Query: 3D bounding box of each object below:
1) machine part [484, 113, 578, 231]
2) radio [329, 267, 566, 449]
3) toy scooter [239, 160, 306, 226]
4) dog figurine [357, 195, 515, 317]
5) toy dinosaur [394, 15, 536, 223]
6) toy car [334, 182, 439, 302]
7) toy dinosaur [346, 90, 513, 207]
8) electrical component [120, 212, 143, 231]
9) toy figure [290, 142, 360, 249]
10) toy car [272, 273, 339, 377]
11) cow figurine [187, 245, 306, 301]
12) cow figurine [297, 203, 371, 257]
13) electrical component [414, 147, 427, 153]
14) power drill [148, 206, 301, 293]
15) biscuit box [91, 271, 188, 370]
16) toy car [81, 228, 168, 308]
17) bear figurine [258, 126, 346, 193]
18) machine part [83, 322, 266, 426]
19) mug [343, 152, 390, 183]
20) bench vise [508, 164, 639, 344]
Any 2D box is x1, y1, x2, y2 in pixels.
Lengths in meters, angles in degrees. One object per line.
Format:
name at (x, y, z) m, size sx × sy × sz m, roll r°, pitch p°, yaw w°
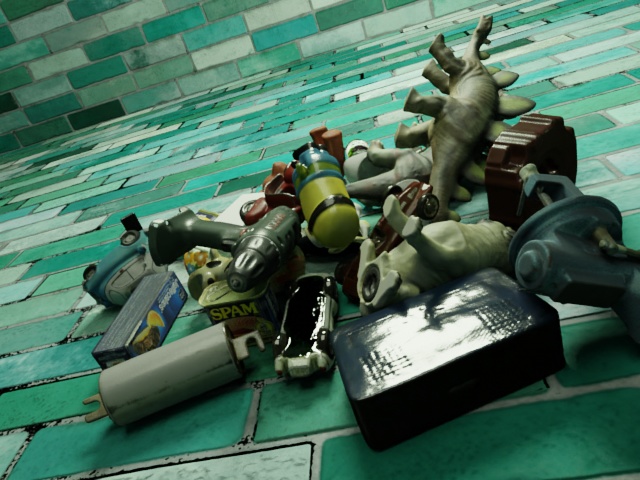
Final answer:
machine part at (0.303, -0.088, 0.759) m, size 0.179 × 0.179 × 0.056 m, roll -36°, pitch 35°, yaw -29°
radio at (0.130, 0.119, 0.590) m, size 0.230 × 0.073 × 0.131 m, roll -21°, pitch 26°, yaw -6°
toy scooter at (-0.043, -0.076, 0.914) m, size 0.184 × 0.075 × 0.135 m, roll -40°, pitch 28°, yaw -22°
dog figurine at (0.158, 0.044, 0.696) m, size 0.190 × 0.172 × 0.121 m, roll 17°, pitch 29°, yaw -21°
toy dinosaur at (0.226, -0.180, 0.859) m, size 0.199 × 0.105 × 0.471 m, roll 19°, pitch 70°, yaw 10°
toy car at (0.094, -0.003, 0.776) m, size 0.089 × 0.053 × 0.202 m, roll 25°, pitch 82°, yaw 53°
toy dinosaur at (0.189, -0.127, 0.971) m, size 0.405 × 0.131 × 0.192 m, roll -35°, pitch 30°, yaw -16°
electrical component at (-0.345, 0.004, 1.060) m, size 0.075 × 0.119 × 0.048 m, roll -35°, pitch 30°, yaw -33°
toy figure at (0.004, -0.070, 0.814) m, size 0.082 × 0.089 × 0.180 m, roll -7°, pitch 64°, yaw -11°
toy car at (-0.015, 0.109, 0.720) m, size 0.074 × 0.056 × 0.202 m, roll -8°, pitch 30°, yaw 9°
cow figurine at (-0.118, 0.051, 0.862) m, size 0.195 × 0.085 × 0.127 m, roll -15°, pitch 25°, yaw 1°
cow figurine at (-0.002, -0.001, 0.908) m, size 0.167 × 0.068 × 0.098 m, roll -12°, pitch 33°, yaw 16°
electrical component at (0.193, -0.181, 1.134) m, size 0.078 × 0.045 × 0.102 m, roll -7°, pitch 30°, yaw 20°
power drill at (-0.139, 0.004, 0.765) m, size 0.208 × 0.085 × 0.232 m, roll -1°, pitch 21°, yaw 24°
biscuit box at (-0.277, 0.128, 0.850) m, size 0.063 × 0.059 × 0.203 m, roll -14°, pitch 28°, yaw 15°
toy car at (-0.337, 0.063, 0.969) m, size 0.162 × 0.109 × 0.103 m, roll -41°, pitch 51°, yaw -20°
bear figurine at (-0.046, -0.154, 1.155) m, size 0.196 × 0.131 × 0.120 m, roll -19°, pitch 23°, yaw -12°
machine part at (-0.188, 0.171, 0.693) m, size 0.243 × 0.079 × 0.079 m, roll -23°, pitch 27°, yaw -4°
mug at (0.100, -0.147, 1.097) m, size 0.109 × 0.080 × 0.107 m, roll -27°, pitch 22°, yaw -17°
bench vise at (0.295, -0.002, 0.585) m, size 0.224 × 0.128 × 0.241 m, roll -1°, pitch 43°, yaw -10°
